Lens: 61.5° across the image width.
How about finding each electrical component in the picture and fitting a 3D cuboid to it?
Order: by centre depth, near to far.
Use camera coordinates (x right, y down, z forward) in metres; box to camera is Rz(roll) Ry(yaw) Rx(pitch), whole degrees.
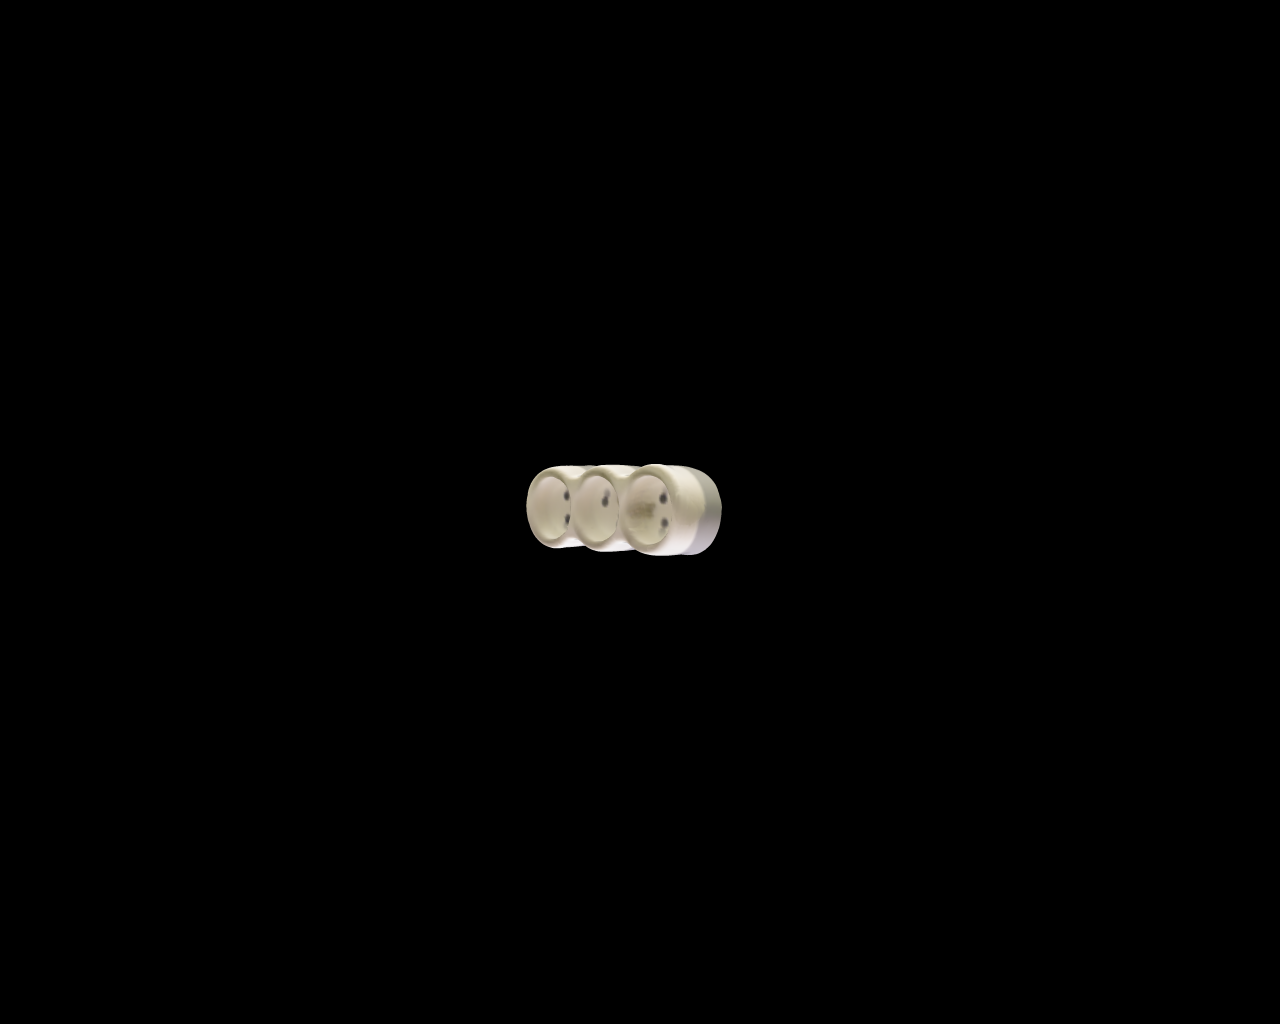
[{"bbox_3d":[0.001,-0.003,0.650,0.074,0.052,0.138,-2,3,-43],"label":"electrical component"}]
